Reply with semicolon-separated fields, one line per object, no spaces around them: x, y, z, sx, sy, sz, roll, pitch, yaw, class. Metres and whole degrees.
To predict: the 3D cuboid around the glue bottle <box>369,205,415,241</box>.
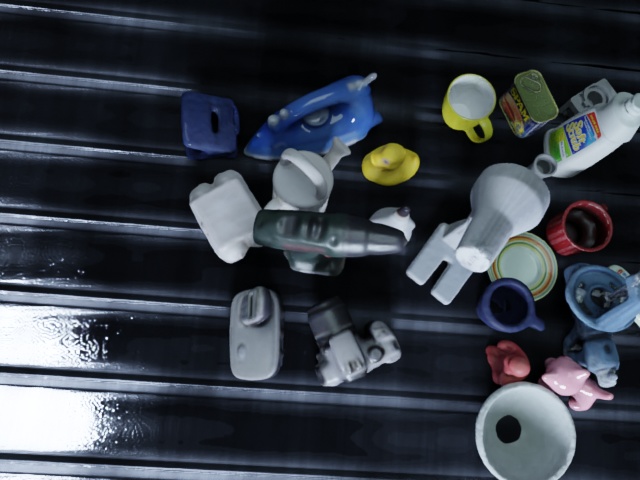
0.126;-0.029;0.959;0.078;0.173;0.037;39;77;4;glue bottle

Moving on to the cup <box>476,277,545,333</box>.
0.320;0.122;0.985;0.117;0.095;0.092;31;77;2;cup

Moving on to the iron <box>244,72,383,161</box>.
-0.015;-0.219;1.002;0.258;0.141;0.118;-24;81;-10;iron

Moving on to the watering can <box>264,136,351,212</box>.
-0.025;-0.103;0.949;0.101;0.194;0.173;25;77;1;watering can

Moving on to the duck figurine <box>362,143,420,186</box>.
0.132;-0.145;1.029;0.104;0.086;0.077;-4;78;-6;duck figurine

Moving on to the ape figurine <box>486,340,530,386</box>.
0.325;0.211;0.968;0.076;0.092;0.078;29;77;1;ape figurine

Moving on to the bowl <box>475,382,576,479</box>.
0.330;0.320;0.954;0.167;0.074;0.167;1;78;-5;bowl

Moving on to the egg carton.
-0.155;-0.041;0.987;0.107;0.069;0.150;-31;82;-11;egg carton

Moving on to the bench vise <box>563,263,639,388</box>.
0.484;0.128;0.936;0.121;0.219;0.207;-16;80;-8;bench vise

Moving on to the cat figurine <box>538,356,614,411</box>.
0.425;0.237;0.959;0.128;0.117;0.067;27;77;1;cat figurine

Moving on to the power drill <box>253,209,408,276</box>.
0.008;0.003;0.922;0.229;0.208;0.076;8;77;-4;power drill

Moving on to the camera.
0.046;0.159;0.948;0.143;0.100;0.137;-22;81;-9;camera

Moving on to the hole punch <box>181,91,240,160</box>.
-0.192;-0.203;1.008;0.101;0.091;0.109;-4;78;-6;hole punch

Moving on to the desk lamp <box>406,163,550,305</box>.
0.261;-0.006;0.946;0.118;0.213;0.203;37;77;3;desk lamp

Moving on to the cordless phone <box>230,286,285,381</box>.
-0.099;0.144;0.894;0.094;0.185;0.147;-3;78;-6;cordless phone
